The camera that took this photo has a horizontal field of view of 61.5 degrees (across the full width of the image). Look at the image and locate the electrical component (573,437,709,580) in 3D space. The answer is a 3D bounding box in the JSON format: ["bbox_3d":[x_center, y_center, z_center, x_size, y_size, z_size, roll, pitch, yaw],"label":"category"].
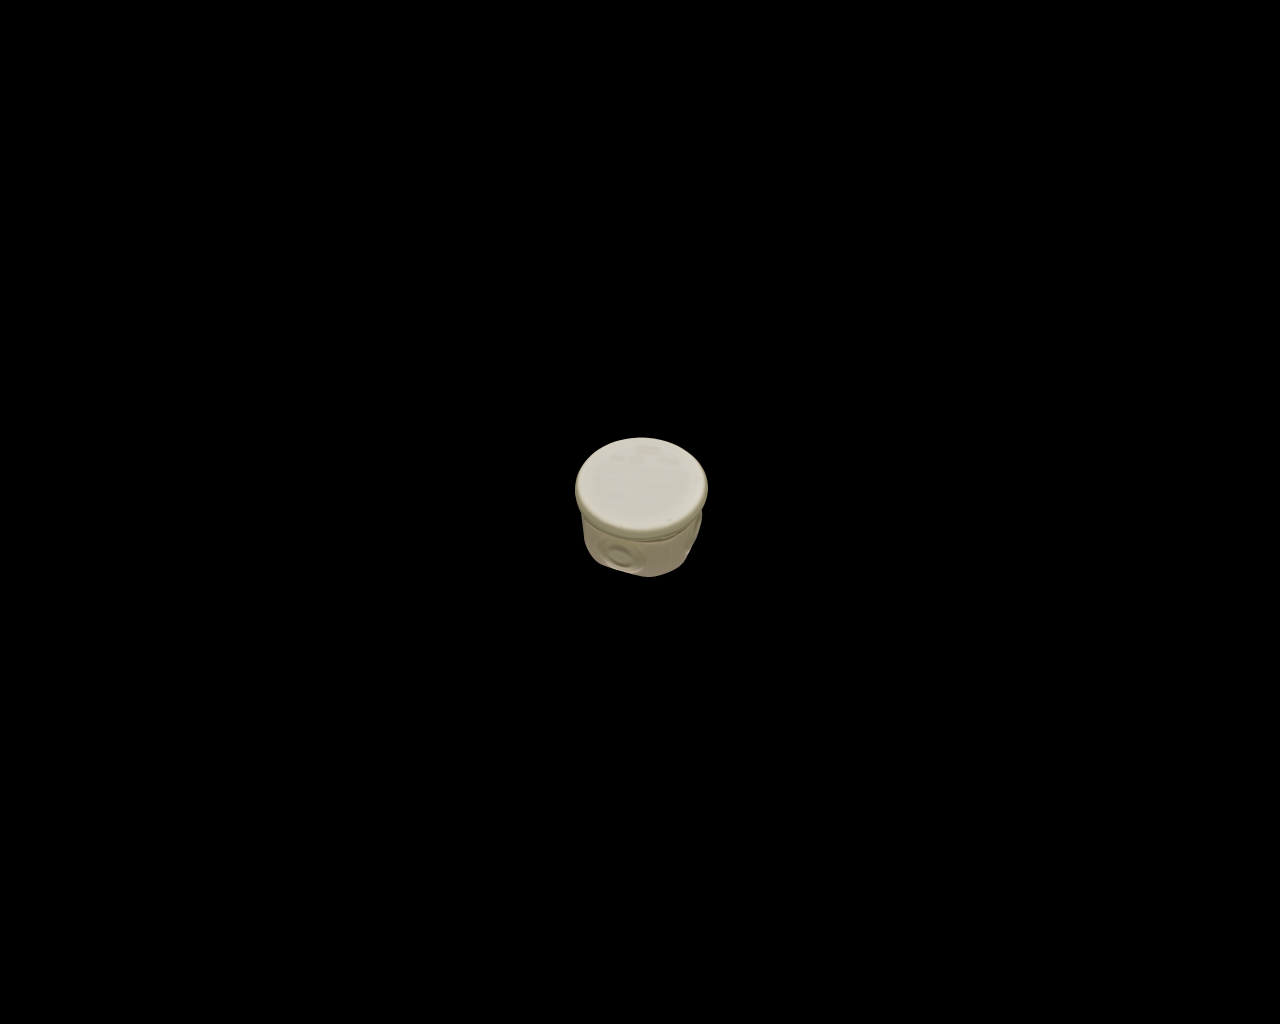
[{"bbox_3d":[0.001,-0.003,0.650,0.080,0.080,0.050,0,-41,0],"label":"electrical component"}]
